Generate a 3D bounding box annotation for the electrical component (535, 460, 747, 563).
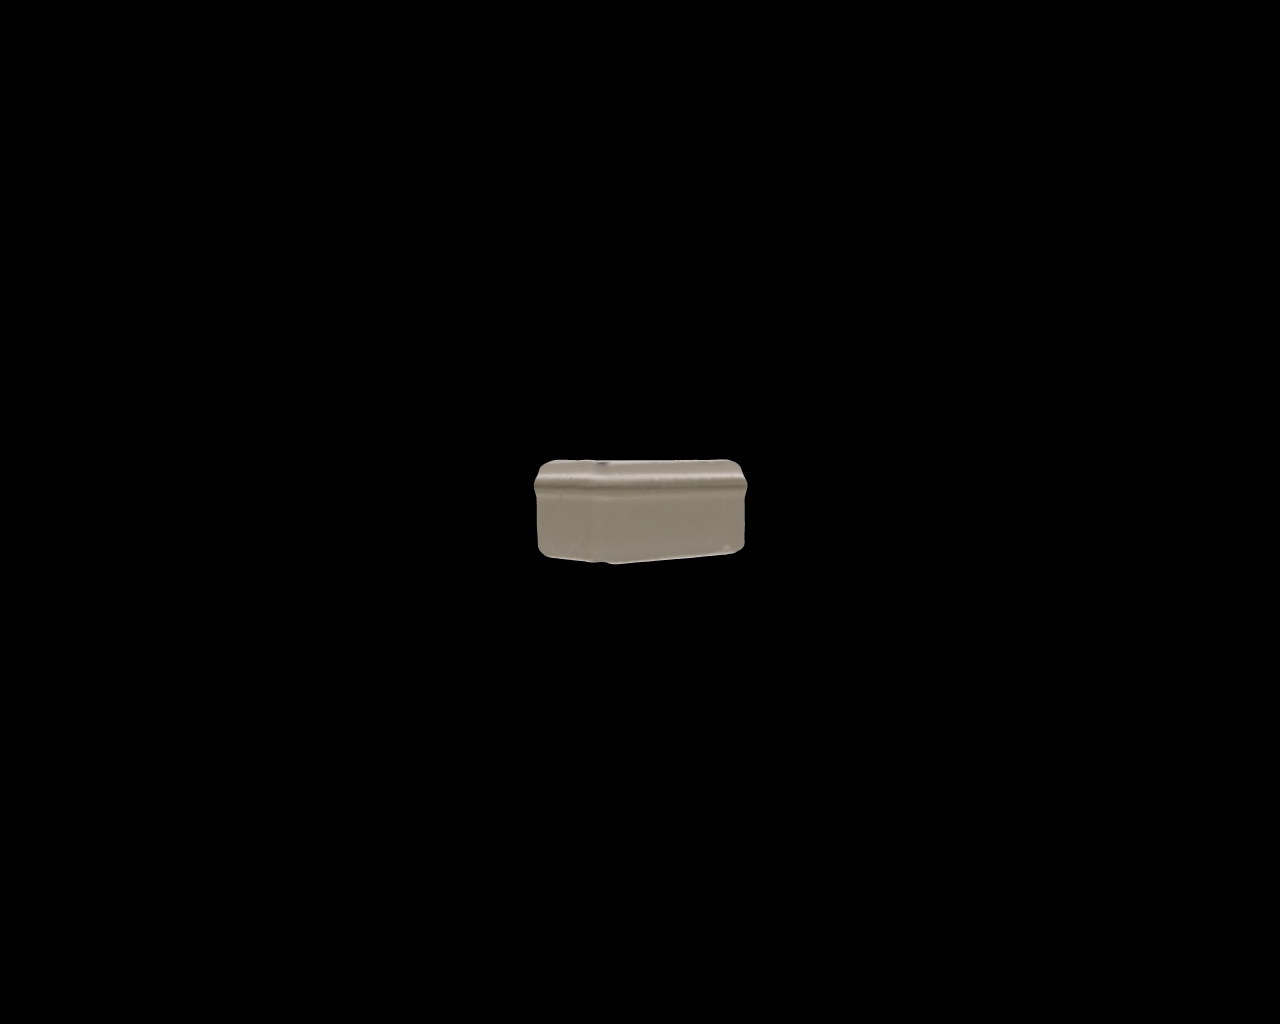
[{"bbox_3d":[0.001,-0.003,0.650,0.113,0.057,0.078,-1,3,-34],"label":"electrical component"}]
